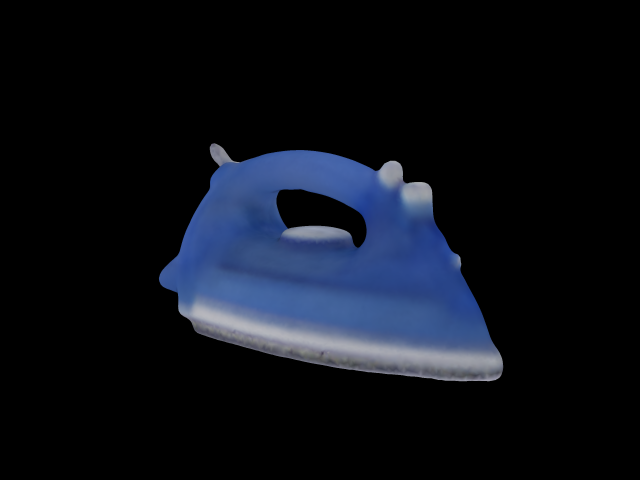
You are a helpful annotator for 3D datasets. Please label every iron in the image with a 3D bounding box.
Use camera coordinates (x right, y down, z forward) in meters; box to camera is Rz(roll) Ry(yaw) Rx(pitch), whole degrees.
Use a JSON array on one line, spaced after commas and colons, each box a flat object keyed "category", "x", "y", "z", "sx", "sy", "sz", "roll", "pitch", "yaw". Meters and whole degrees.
[{"category": "iron", "x": 0.004, "y": 0.001, "z": 0.400, "sx": 0.257, "sy": 0.141, "sz": 0.119, "roll": 5, "pitch": 9, "yaw": 36}]
